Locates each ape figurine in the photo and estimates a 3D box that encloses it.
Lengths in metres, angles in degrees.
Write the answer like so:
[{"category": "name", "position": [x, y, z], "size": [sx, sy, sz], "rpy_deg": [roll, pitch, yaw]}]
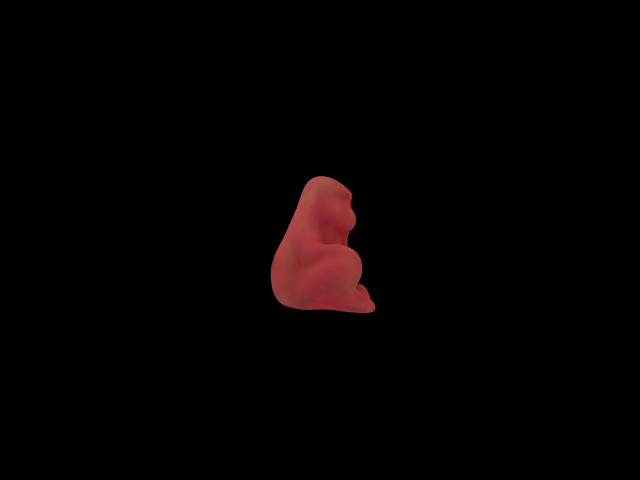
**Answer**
[{"category": "ape figurine", "position": [0.004, 0.001, 0.400], "size": [0.076, 0.092, 0.078], "rpy_deg": [1, 4, 16]}]
